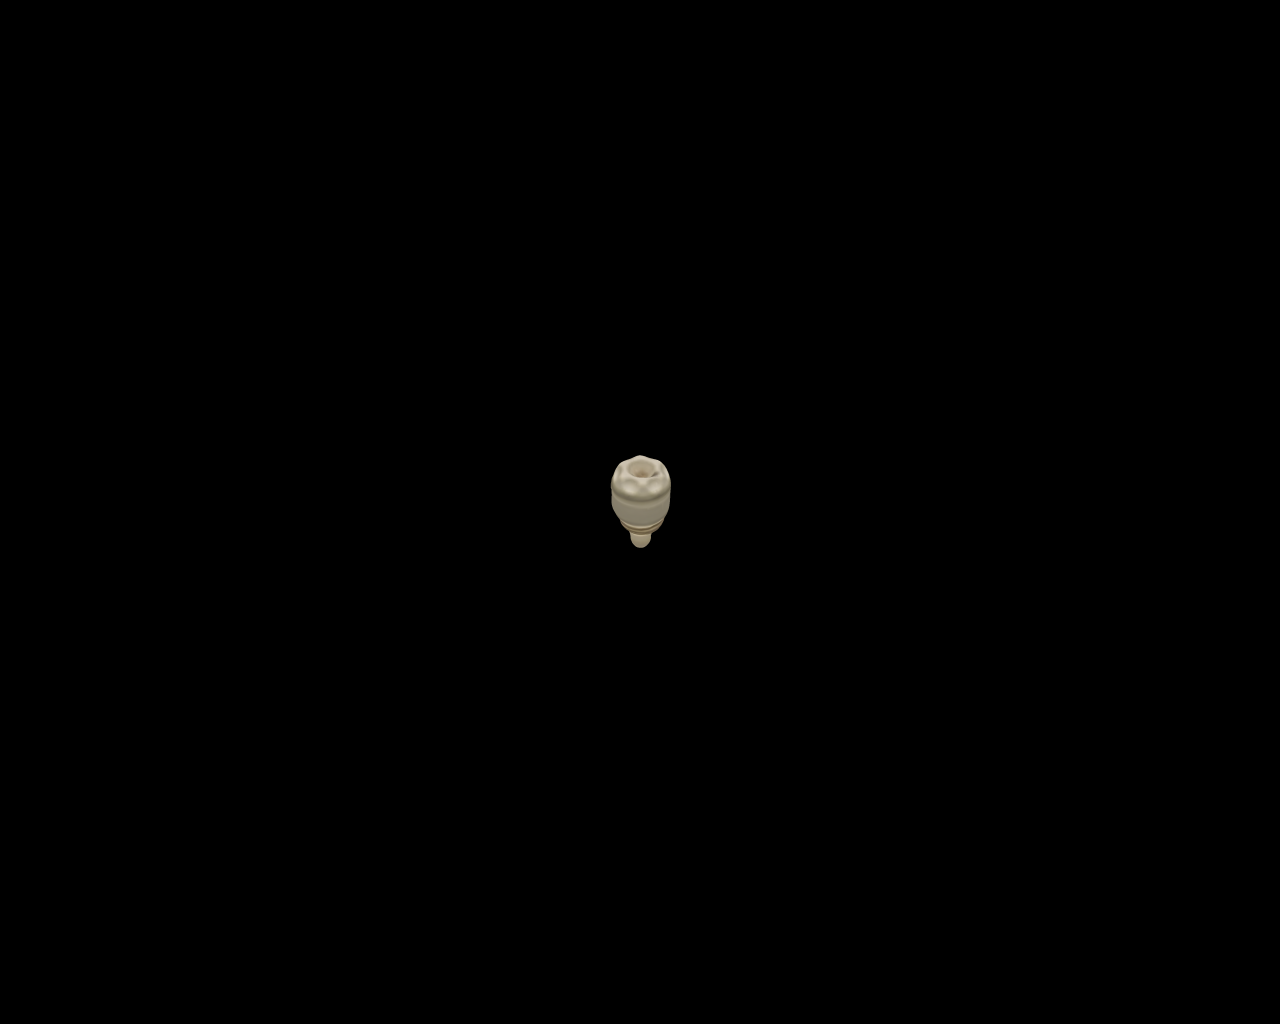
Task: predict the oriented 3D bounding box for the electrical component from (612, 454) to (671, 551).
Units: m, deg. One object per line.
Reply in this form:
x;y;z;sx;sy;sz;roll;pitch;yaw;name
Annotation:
0.001;-0.003;0.650;0.035;0.061;0.035;0;39;0;electrical component
